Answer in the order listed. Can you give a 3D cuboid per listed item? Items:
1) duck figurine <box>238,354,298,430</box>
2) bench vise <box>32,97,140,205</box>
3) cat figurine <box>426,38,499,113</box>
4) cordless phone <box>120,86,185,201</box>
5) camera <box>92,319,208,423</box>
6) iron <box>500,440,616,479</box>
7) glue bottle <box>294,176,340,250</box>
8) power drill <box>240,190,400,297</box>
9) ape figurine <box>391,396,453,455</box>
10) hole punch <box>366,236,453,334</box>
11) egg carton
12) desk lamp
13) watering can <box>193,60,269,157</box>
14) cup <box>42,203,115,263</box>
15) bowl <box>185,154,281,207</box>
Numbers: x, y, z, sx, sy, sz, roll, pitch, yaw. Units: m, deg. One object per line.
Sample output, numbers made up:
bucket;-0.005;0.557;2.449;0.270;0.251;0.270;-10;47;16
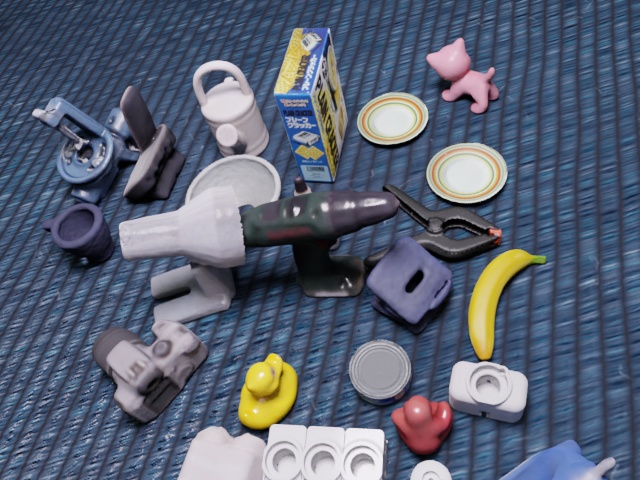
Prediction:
duck figurine;-0.079;0.205;0.792;0.077;0.086;0.105;23;64;25
bench vise;-0.429;-0.200;1.057;0.121;0.220;0.207;2;57;14
cat figurine;0.260;-0.307;1.041;0.127;0.118;0.067;28;67;27
cordless phone;-0.331;-0.172;1.039;0.094;0.185;0.147;1;57;13
camera;-0.265;0.170;0.847;0.136;0.101;0.143;29;67;28
iron;0.214;0.318;0.618;0.258;0.142;0.118;-32;56;-9
glue bottle;-0.017;-0.042;0.890;0.078;0.173;0.037;-5;56;9
power drill;0.008;0.003;0.833;0.229;0.209;0.075;-2;56;11
ape figurine;0.128;0.227;0.728;0.077;0.092;0.076;7;59;17
hole punch;0.134;0.064;0.837;0.100;0.091;0.109;30;68;28
egg carton;-0.131;0.321;0.736;0.107;0.069;0.150;6;58;16
desk lamp;-0.192;0.025;0.859;0.203;0.214;0.117;-19;55;0
watering can;-0.162;-0.237;1.040;0.101;0.194;0.172;-29;55;-7
cup;-0.414;-0.003;0.999;0.117;0.095;0.092;3;57;14
bowl;-0.141;-0.063;0.992;0.167;0.075;0.167;-6;56;9
